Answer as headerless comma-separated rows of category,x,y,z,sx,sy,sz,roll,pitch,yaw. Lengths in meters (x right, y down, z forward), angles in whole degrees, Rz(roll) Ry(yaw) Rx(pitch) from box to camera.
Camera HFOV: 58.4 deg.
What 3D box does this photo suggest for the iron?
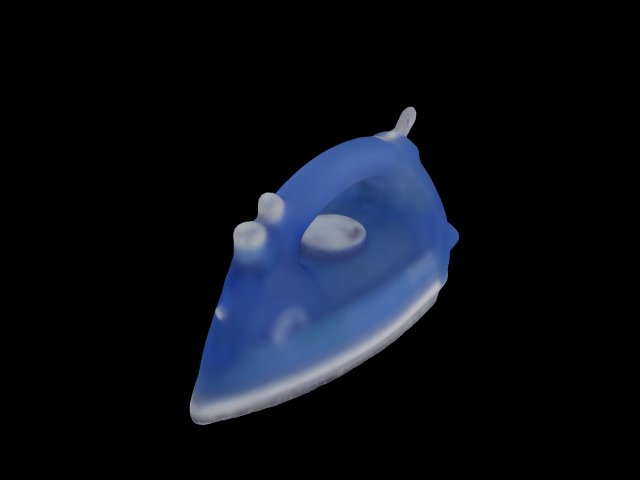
iron,0.004,0.001,0.400,0.118,0.141,0.259,20,34,32
